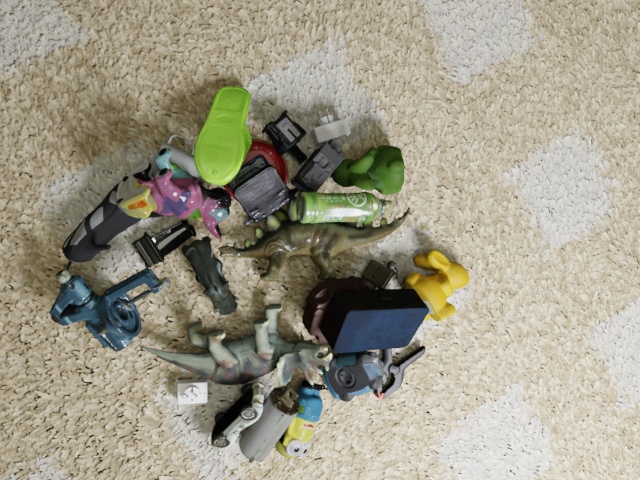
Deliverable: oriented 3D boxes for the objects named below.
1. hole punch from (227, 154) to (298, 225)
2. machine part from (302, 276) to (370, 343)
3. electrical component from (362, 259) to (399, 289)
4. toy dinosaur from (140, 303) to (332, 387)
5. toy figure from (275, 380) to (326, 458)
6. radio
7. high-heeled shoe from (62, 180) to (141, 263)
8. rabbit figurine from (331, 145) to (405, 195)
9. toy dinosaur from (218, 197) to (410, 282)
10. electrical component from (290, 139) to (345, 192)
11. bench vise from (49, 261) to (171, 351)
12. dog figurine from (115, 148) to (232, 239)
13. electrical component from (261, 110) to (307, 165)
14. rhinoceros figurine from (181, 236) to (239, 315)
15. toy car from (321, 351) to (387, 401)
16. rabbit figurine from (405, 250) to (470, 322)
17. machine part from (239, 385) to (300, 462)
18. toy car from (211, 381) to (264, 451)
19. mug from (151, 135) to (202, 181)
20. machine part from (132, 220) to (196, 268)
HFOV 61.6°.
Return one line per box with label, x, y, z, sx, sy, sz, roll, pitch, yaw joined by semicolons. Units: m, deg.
hole punch;-0.138;-0.115;1.193;0.142;0.092;0.115;-36;130;-7
machine part;0.045;0.164;1.245;0.179;0.056;0.179;-14;131;-17
electrical component;0.148;0.093;1.321;0.078;0.045;0.102;25;81;18
toy dinosaur;-0.178;0.266;1.219;0.405;0.131;0.192;-11;104;-1
toy figure;-0.045;0.420;1.261;0.082;0.089;0.180;20;78;-15
radio;0.123;0.182;1.216;0.229;0.073;0.131;3;124;-30
high-heeled shoe;-0.476;-0.060;1.198;0.086;0.145;0.249;52;47;-46
rabbit figurine;0.111;-0.154;1.271;0.170;0.159;0.121;-7;101;3
toy dinosaur;-0.003;-0.004;1.261;0.471;0.105;0.198;-3;87;-16
electrical component;-0.002;-0.172;1.253;0.058;0.115;0.134;40;80;-13
bench vise;-0.439;0.123;1.151;0.241;0.129;0.223;-28;103;7
dog figurine;-0.303;-0.076;1.166;0.191;0.109;0.219;-33;131;9
electrical component;-0.072;-0.235;1.263;0.075;0.048;0.119;-42;95;-30
rhinoceros figurine;-0.240;0.080;1.204;0.073;0.112;0.190;-28;114;-15
toy car;0.090;0.305;1.272;0.162;0.103;0.109;-28;89;30
rabbit figurine;0.290;0.104;1.328;0.173;0.122;0.162;-27;86;-24
machine part;-0.116;0.415;1.210;0.079;0.079;0.243;25;116;-10
toy car;-0.182;0.393;1.196;0.056;0.074;0.201;31;117;-22
mug;-0.314;-0.176;1.213;0.107;0.081;0.109;19;83;-21
machine part;-0.351;0.002;1.222;0.139;0.039;0.084;-29;90;-9
